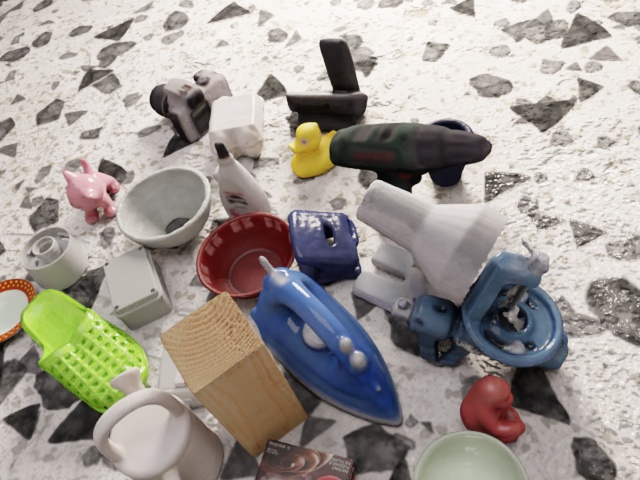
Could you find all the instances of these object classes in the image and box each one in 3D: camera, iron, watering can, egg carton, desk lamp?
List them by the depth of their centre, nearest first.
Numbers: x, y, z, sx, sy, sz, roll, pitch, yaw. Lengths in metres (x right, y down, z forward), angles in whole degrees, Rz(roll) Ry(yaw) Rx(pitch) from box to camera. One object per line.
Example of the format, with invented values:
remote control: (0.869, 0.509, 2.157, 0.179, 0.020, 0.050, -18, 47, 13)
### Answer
watering can: (-0.198, 0.228, 0.672, 0.172, 0.194, 0.101, 24, 62, 29)
iron: (0.007, 0.123, 0.737, 0.119, 0.142, 0.257, -40, 54, -17)
desk lamp: (0.131, 0.020, 0.739, 0.202, 0.214, 0.118, 21, 60, 28)
egg carton: (-0.157, -0.219, 1.094, 0.107, 0.069, 0.150, -10, 51, 7)
camera: (-0.272, -0.290, 1.159, 0.136, 0.101, 0.143, 24, 62, 29)

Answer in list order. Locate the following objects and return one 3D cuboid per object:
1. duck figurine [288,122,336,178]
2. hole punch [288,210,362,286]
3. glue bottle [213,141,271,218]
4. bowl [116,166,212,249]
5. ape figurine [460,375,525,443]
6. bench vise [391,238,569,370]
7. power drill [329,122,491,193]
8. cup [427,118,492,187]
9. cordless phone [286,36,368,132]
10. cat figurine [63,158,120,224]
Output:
duck figurine: (-0.011, -0.170, 1.007, 0.105, 0.086, 0.077, -32, 52, -11)
hole punch: (0.008, 0.003, 0.863, 0.101, 0.091, 0.108, -15, 50, 3)
glue bottle: (-0.136, -0.094, 0.923, 0.078, 0.173, 0.037, 4, 54, 18)
bowl: (-0.254, -0.043, 0.977, 0.167, 0.075, 0.167, -7, 51, 9)
ape figurine: (0.201, 0.190, 0.666, 0.076, 0.092, 0.078, -2, 52, 13)
bench vise: (0.187, 0.088, 0.667, 0.207, 0.220, 0.121, -10, 51, 7)
power drill: (0.130, -0.087, 0.827, 0.228, 0.209, 0.076, 14, 57, 24)
cup: (0.214, -0.131, 0.913, 0.117, 0.095, 0.092, 9, 55, 21)
cordless phone: (0.004, -0.289, 1.033, 0.147, 0.185, 0.094, 2, 53, 16)
cat figurine: (-0.417, -0.094, 1.032, 0.067, 0.118, 0.127, -17, 50, 1)
